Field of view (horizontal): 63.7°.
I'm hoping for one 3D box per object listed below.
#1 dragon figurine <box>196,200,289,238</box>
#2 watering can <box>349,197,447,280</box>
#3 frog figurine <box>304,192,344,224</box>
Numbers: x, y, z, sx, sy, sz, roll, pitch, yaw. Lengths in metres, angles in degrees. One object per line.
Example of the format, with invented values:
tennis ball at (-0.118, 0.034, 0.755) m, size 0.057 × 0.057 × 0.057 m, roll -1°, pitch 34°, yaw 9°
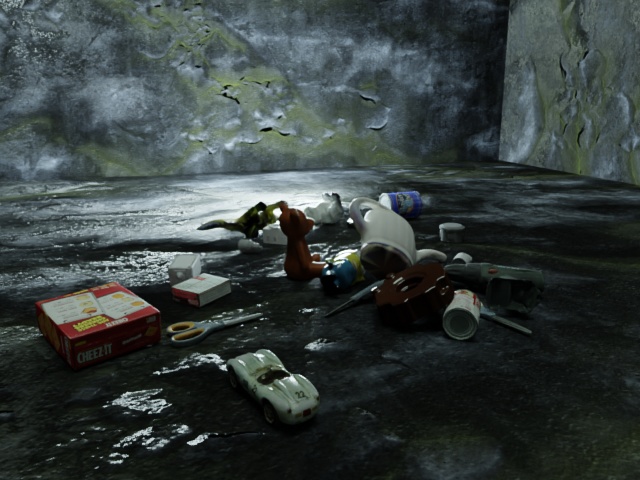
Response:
dragon figurine at (-0.252, -0.062, 1.808) m, size 0.411 × 0.122 × 0.241 m, roll -6°, pitch -1°, yaw -26°
watering can at (0.211, 0.022, 1.343) m, size 0.345 × 0.102 × 0.230 m, roll 33°, pitch 40°, yaw -18°
frog figurine at (0.006, -0.097, 1.919) m, size 0.161 × 0.120 × 0.139 m, roll -45°, pitch 43°, yaw -18°
